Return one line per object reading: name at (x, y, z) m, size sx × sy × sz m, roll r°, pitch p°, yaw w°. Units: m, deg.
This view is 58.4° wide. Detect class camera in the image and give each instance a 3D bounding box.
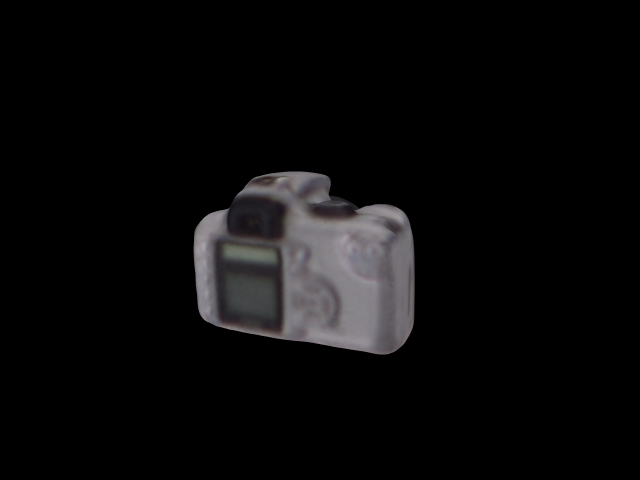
camera at (0.004, 0.001, 0.400) m, size 0.142 × 0.101 × 0.137 m, roll 6°, pitch 15°, yaw 23°
